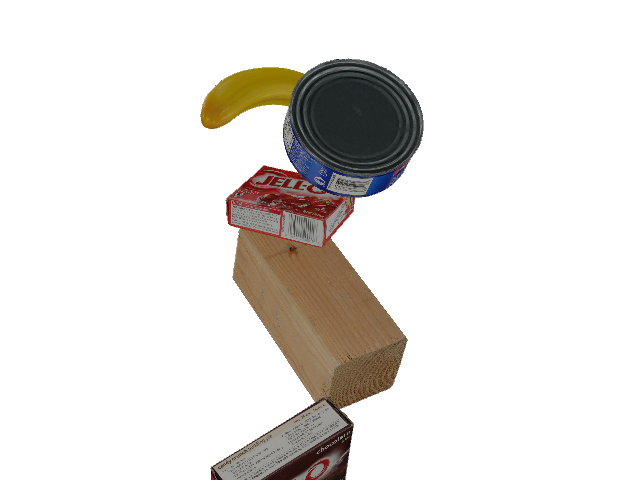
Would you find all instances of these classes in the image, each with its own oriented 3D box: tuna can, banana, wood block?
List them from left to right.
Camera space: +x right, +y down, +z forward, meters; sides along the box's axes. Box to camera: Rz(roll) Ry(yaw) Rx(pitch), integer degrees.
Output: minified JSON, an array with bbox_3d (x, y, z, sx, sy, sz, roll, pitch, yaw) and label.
[{"bbox_3d":[-0.052,-0.142,1.057,0.197,0.070,0.037,-7,-37,-47],"label":"banana"},{"bbox_3d":[-0.005,0.072,1.153,0.090,0.090,0.206,-18,52,-26],"label":"wood block"},{"bbox_3d":[0.020,-0.071,0.677,0.086,0.086,0.034,0,-26,-13],"label":"tuna can"}]

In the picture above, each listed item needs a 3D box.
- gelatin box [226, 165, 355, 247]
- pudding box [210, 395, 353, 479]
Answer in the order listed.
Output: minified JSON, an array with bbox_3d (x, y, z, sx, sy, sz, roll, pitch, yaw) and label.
[{"bbox_3d":[-0.024,-0.031,0.895,0.089,0.030,0.073,14,30,18],"label":"gelatin box"},{"bbox_3d":[-0.030,0.181,0.821,0.113,0.090,0.039,-30,57,-28],"label":"pudding box"}]
